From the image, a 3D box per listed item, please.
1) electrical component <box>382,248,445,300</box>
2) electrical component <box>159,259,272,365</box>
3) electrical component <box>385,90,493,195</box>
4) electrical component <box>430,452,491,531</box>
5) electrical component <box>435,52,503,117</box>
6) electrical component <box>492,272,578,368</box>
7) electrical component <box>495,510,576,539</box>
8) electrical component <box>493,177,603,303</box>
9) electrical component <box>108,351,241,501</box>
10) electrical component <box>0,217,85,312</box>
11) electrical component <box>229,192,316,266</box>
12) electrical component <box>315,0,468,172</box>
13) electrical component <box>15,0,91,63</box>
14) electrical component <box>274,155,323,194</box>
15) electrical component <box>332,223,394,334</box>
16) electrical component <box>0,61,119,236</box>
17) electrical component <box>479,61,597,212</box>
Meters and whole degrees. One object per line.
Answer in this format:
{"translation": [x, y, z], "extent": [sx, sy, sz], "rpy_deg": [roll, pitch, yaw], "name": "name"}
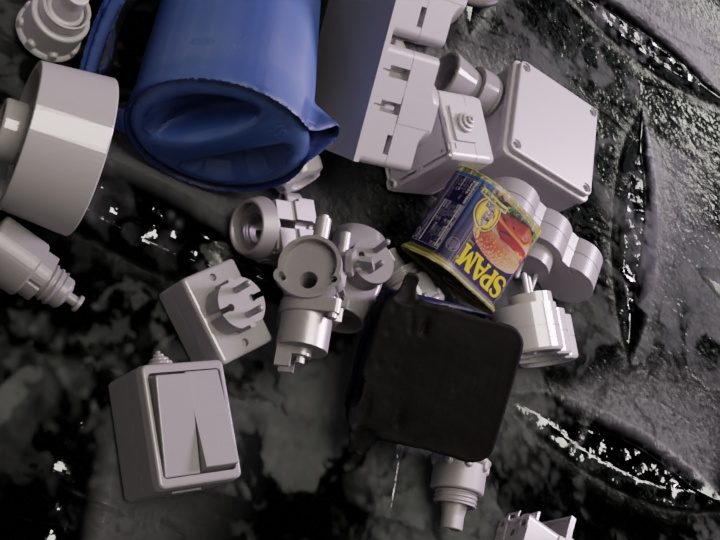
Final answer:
{"translation": [0.036, 0.012, 0.877], "extent": [0.048, 0.048, 0.062], "rpy_deg": [-22, 79, -41], "name": "electrical component"}
{"translation": [-0.092, 0.028, 0.750], "extent": [0.047, 0.077, 0.065], "rpy_deg": [-26, 89, -41], "name": "electrical component"}
{"translation": [0.070, -0.109, 0.915], "extent": [0.061, 0.096, 0.061], "rpy_deg": [2, 71, -41], "name": "electrical component"}
{"translation": [0.076, 0.172, 0.843], "extent": [0.048, 0.048, 0.062], "rpy_deg": [23, 66, -29], "name": "electrical component"}
{"translation": [0.098, -0.171, 0.996], "extent": [0.055, 0.045, 0.045], "rpy_deg": [23, 60, -30], "name": "electrical component"}
{"translation": [0.147, 0.039, 0.911], "extent": [0.138, 0.052, 0.073], "rpy_deg": [26, 54, -69], "name": "electrical component"}
{"translation": [0.140, 0.232, 0.870], "extent": [0.064, 0.042, 0.081], "rpy_deg": [36, 53, -17], "name": "electrical component"}
{"translation": [0.158, -0.014, 0.974], "extent": [0.138, 0.052, 0.073], "rpy_deg": [40, 53, -19], "name": "electrical component"}
{"translation": [-0.122, 0.098, 0.709], "extent": [0.062, 0.061, 0.096], "rpy_deg": [-1, 73, -38], "name": "electrical component"}
{"translation": [-0.213, 0.000, 0.692], "extent": [0.078, 0.040, 0.040], "rpy_deg": [39, 53, -19], "name": "electrical component"}
{"translation": [-0.065, -0.030, 0.815], "extent": [0.055, 0.048, 0.066], "rpy_deg": [6, 69, -44], "name": "electrical component"}
{"translation": [0.020, -0.179, 0.840], "extent": [0.060, 0.105, 0.186], "rpy_deg": [9, 101, -31], "name": "electrical component"}
{"translation": [-0.209, -0.178, 0.751], "extent": [0.048, 0.062, 0.048], "rpy_deg": [15, 63, -32], "name": "electrical component"}
{"translation": [-0.060, -0.094, 0.846], "extent": [0.043, 0.043, 0.062], "rpy_deg": [-22, 78, -41], "name": "electrical component"}
{"translation": [0.000, 0.000, 0.830], "extent": [0.043, 0.079, 0.077], "rpy_deg": [28, 57, -19], "name": "electrical component"}
{"translation": [-0.203, -0.082, 0.692], "extent": [0.060, 0.108, 0.108], "rpy_deg": [17, 63, -25], "name": "electrical component"}
{"translation": [0.167, -0.124, 1.023], "extent": [0.109, 0.056, 0.108], "rpy_deg": [27, 58, -27], "name": "electrical component"}
